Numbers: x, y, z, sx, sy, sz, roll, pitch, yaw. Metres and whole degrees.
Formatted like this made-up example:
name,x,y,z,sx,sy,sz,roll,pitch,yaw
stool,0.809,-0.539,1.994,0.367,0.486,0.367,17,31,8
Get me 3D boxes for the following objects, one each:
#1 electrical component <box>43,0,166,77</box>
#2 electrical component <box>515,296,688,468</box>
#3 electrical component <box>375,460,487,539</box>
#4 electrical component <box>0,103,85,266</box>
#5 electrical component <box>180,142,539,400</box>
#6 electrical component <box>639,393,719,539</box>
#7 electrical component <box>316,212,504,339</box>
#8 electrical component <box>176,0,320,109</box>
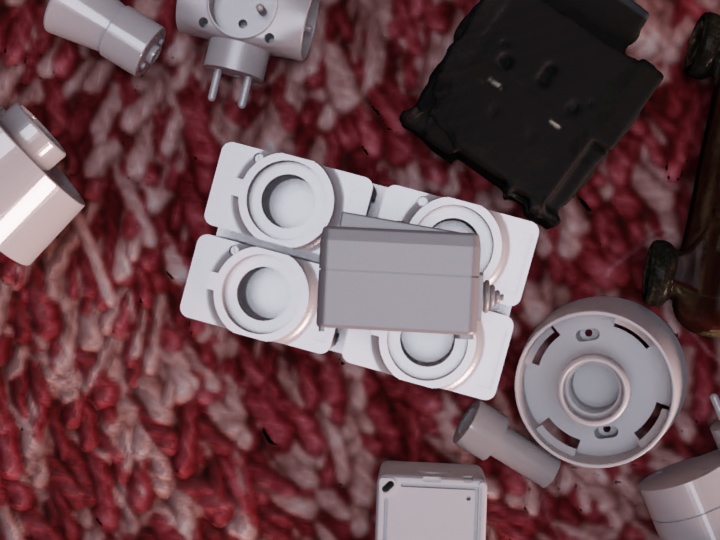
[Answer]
name,x,y,z,sx,sy,sz,roll,pitch,yaw
electrical component,-0.151,-0.147,0.650,0.065,0.044,0.044,32,92,-2
electrical component,0.141,0.066,0.632,0.099,0.064,0.099,1,93,17
electrical component,0.040,0.162,0.627,0.062,0.061,0.096,2,90,3
electrical component,-0.207,-0.062,0.623,0.060,0.108,0.108,-42,88,-3
electrical component,0.000,0.000,0.630,0.186,0.060,0.105,15,91,4
electrical component,0.226,0.102,0.620,0.138,0.052,0.073,-22,89,3
electrical component,0.028,0.003,0.565,0.096,0.062,0.061,3,90,4
electrical component,-0.071,-0.137,0.643,0.077,0.044,0.079,14,92,4
